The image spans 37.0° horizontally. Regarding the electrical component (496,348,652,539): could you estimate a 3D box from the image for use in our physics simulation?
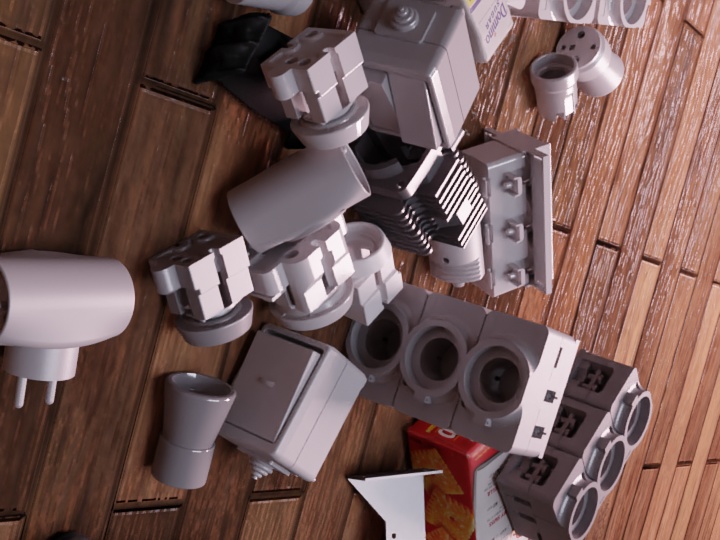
[{"bbox_3d":[0.189,0.157,0.924,0.150,0.062,0.089,-51,140,-27],"label":"electrical component"}]

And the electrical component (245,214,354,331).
[{"bbox_3d":[-0.037,0.002,0.695,0.078,0.058,0.057,-43,132,-34],"label":"electrical component"}]

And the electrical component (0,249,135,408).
[{"bbox_3d":[-0.163,0.032,0.553,0.077,0.044,0.079,0,104,-53],"label":"electrical component"}]

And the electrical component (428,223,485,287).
[{"bbox_3d":[0.074,-0.023,0.840,0.043,0.043,0.081,-38,131,-38],"label":"electrical component"}]

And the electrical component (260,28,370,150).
[{"bbox_3d":[-0.022,-0.103,0.620,0.066,0.048,0.055,-46,133,-33],"label":"electrical component"}]

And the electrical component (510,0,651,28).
[{"bbox_3d":[0.180,-0.254,0.872,0.186,0.060,0.105,-13,113,-50],"label":"electrical component"}]

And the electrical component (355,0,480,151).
[{"bbox_3d":[0.031,-0.125,0.674,0.061,0.062,0.096,-64,156,-20],"label":"electrical component"}]

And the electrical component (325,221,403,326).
[{"bbox_3d":[0.000,0.000,0.753,0.066,0.048,0.055,-46,144,-32],"label":"electrical component"}]

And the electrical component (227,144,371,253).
[{"bbox_3d":[-0.036,-0.051,0.670,0.044,0.077,0.079,61,10,-11],"label":"electrical component"}]

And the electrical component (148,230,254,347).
[{"bbox_3d":[-0.091,0.012,0.639,0.066,0.048,0.055,-34,121,-41],"label":"electrical component"}]

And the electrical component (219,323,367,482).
[{"bbox_3d":[-0.052,0.091,0.707,0.096,0.062,0.061,-62,142,-15],"label":"electrical component"}]

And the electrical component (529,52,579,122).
[{"bbox_3d":[0.166,-0.155,0.913,0.040,0.040,0.046,-50,143,-28],"label":"electrical component"}]

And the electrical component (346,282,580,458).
[{"bbox_3d":[0.068,0.067,0.778,0.062,0.150,0.089,21,87,-54],"label":"electrical component"}]

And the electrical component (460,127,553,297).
[{"bbox_3d":[0.117,-0.044,0.870,0.063,0.079,0.121,-20,121,-23],"label":"electrical component"}]

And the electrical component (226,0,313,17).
[{"bbox_3d":[-0.054,-0.168,0.620,0.046,0.040,0.040,-7,109,-46],"label":"electrical component"}]

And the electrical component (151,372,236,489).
[{"bbox_3d":[-0.105,0.100,0.660,0.044,0.044,0.065,1,107,-53],"label":"electrical component"}]

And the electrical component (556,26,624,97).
[{"bbox_3d":[0.201,-0.183,0.942,0.055,0.045,0.045,28,81,-53],"label":"electrical component"}]

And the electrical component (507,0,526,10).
[{"bbox_3d":[0.089,-0.266,0.748,0.089,0.062,0.150,1,103,-53],"label":"electrical component"}]
